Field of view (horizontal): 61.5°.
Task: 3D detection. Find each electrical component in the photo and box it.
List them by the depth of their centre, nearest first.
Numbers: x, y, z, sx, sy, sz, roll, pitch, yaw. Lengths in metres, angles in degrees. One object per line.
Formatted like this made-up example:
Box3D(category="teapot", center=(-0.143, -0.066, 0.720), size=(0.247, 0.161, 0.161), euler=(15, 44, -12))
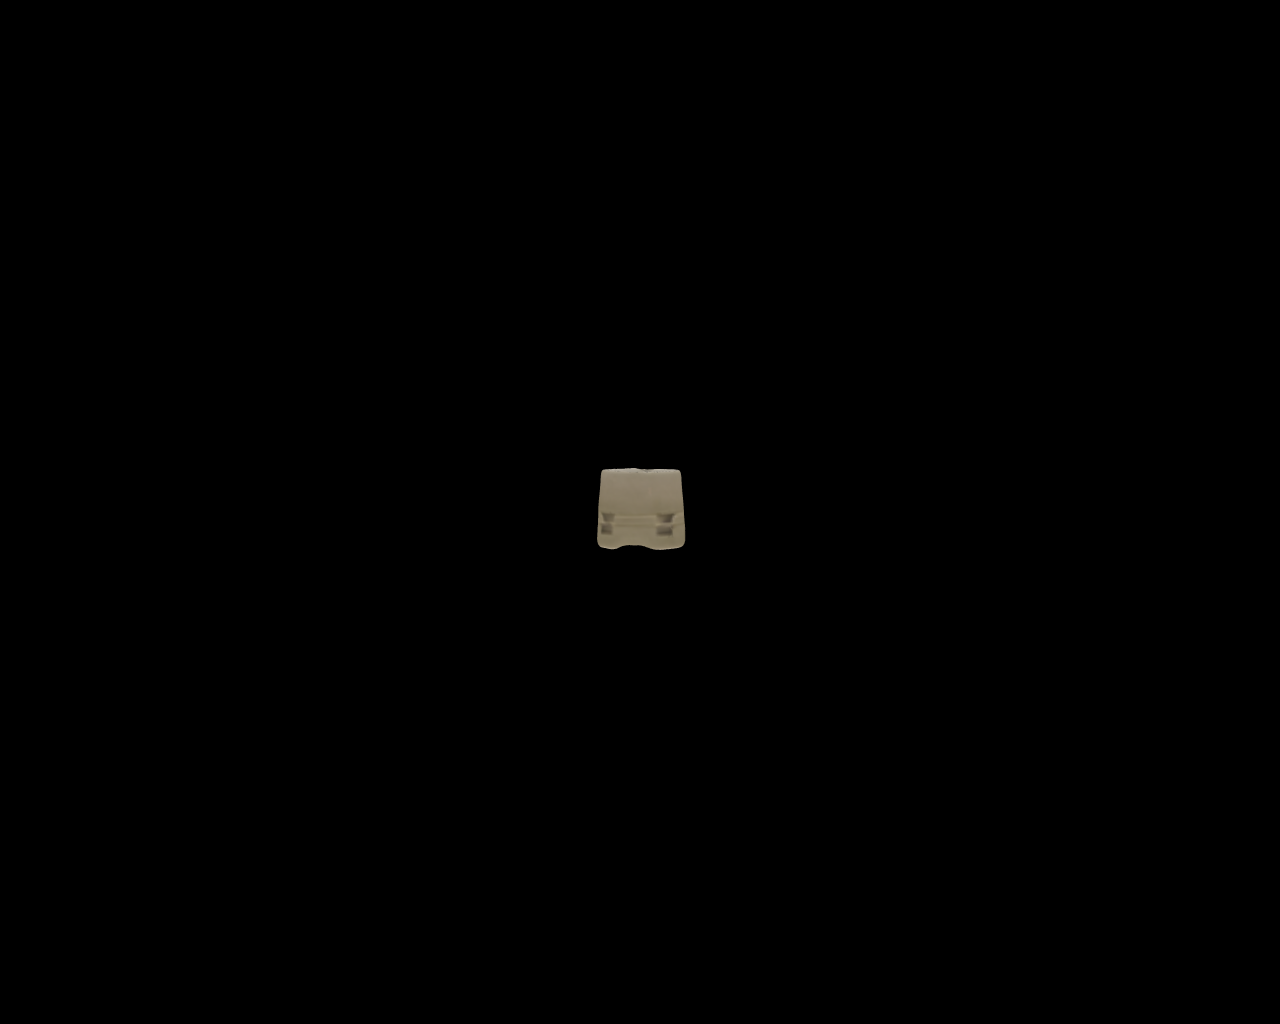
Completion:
Box3D(category="electrical component", center=(0.001, -0.003, 0.650), size=(0.055, 0.047, 0.055), euler=(0, 5, 0))
